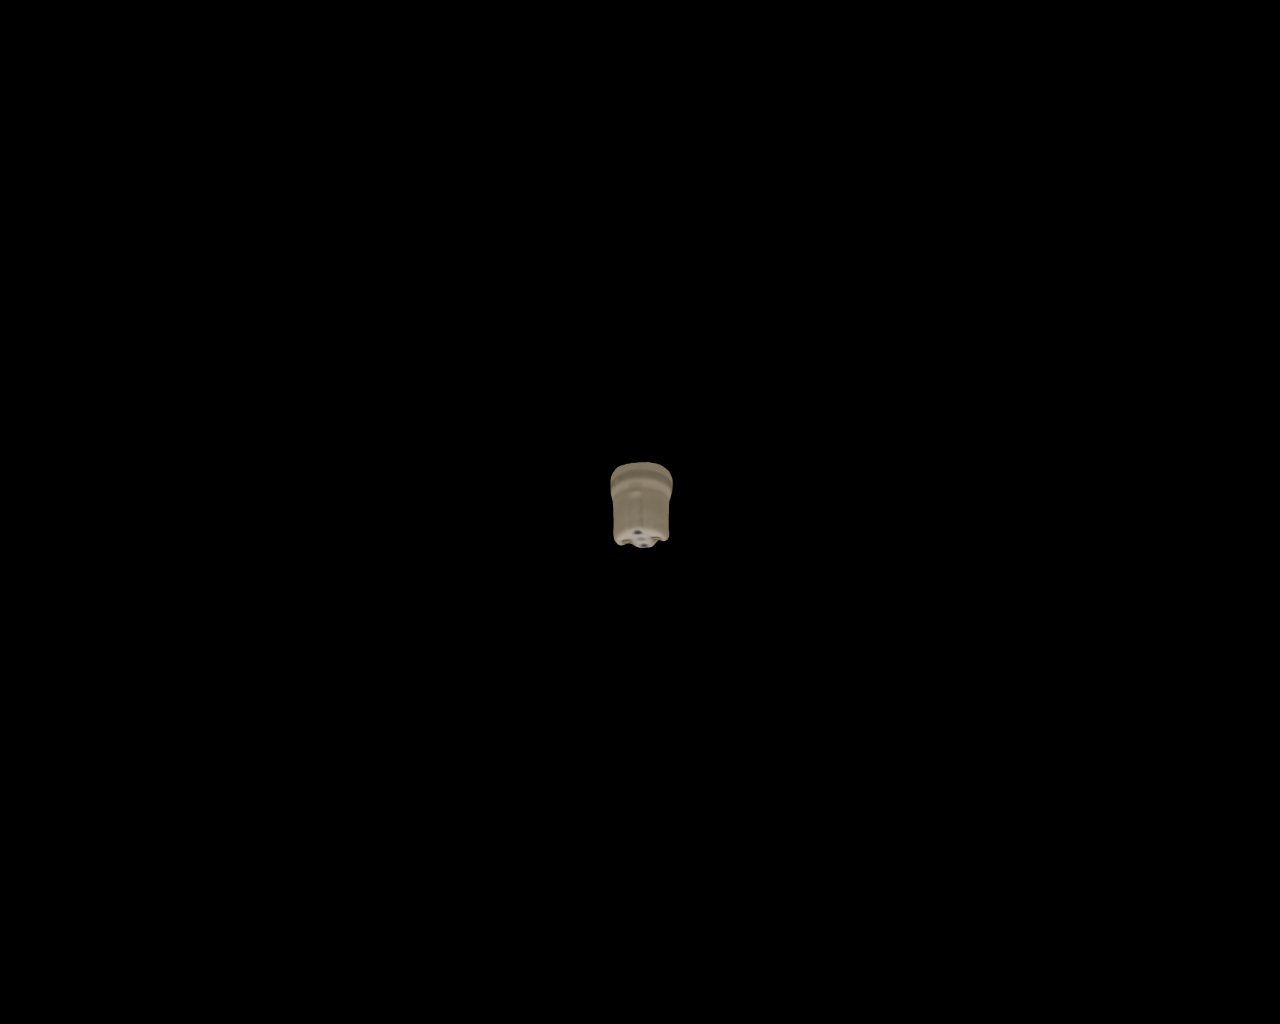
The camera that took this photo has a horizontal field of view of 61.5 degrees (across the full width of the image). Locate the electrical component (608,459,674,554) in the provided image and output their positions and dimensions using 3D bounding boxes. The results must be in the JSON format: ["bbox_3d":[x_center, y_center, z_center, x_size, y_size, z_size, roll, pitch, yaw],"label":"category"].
[{"bbox_3d":[0.001,-0.003,0.650,0.040,0.046,0.040,0,-31,0],"label":"electrical component"}]
